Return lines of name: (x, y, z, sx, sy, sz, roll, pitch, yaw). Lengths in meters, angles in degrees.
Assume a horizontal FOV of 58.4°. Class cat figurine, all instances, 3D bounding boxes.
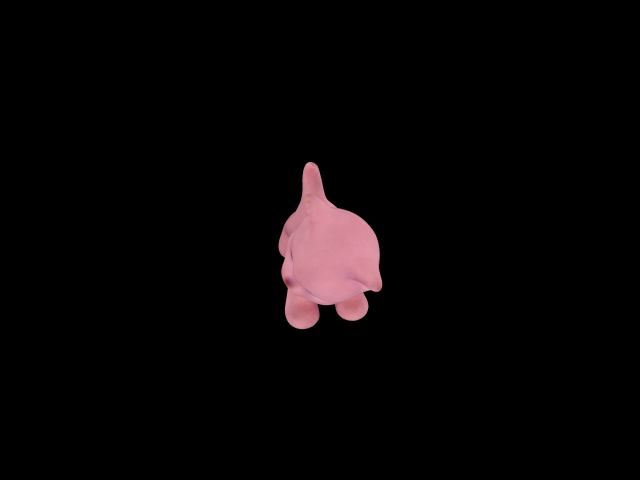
cat figurine: (0.004, 0.001, 0.400, 0.067, 0.118, 0.127, -7, 50, -6)
